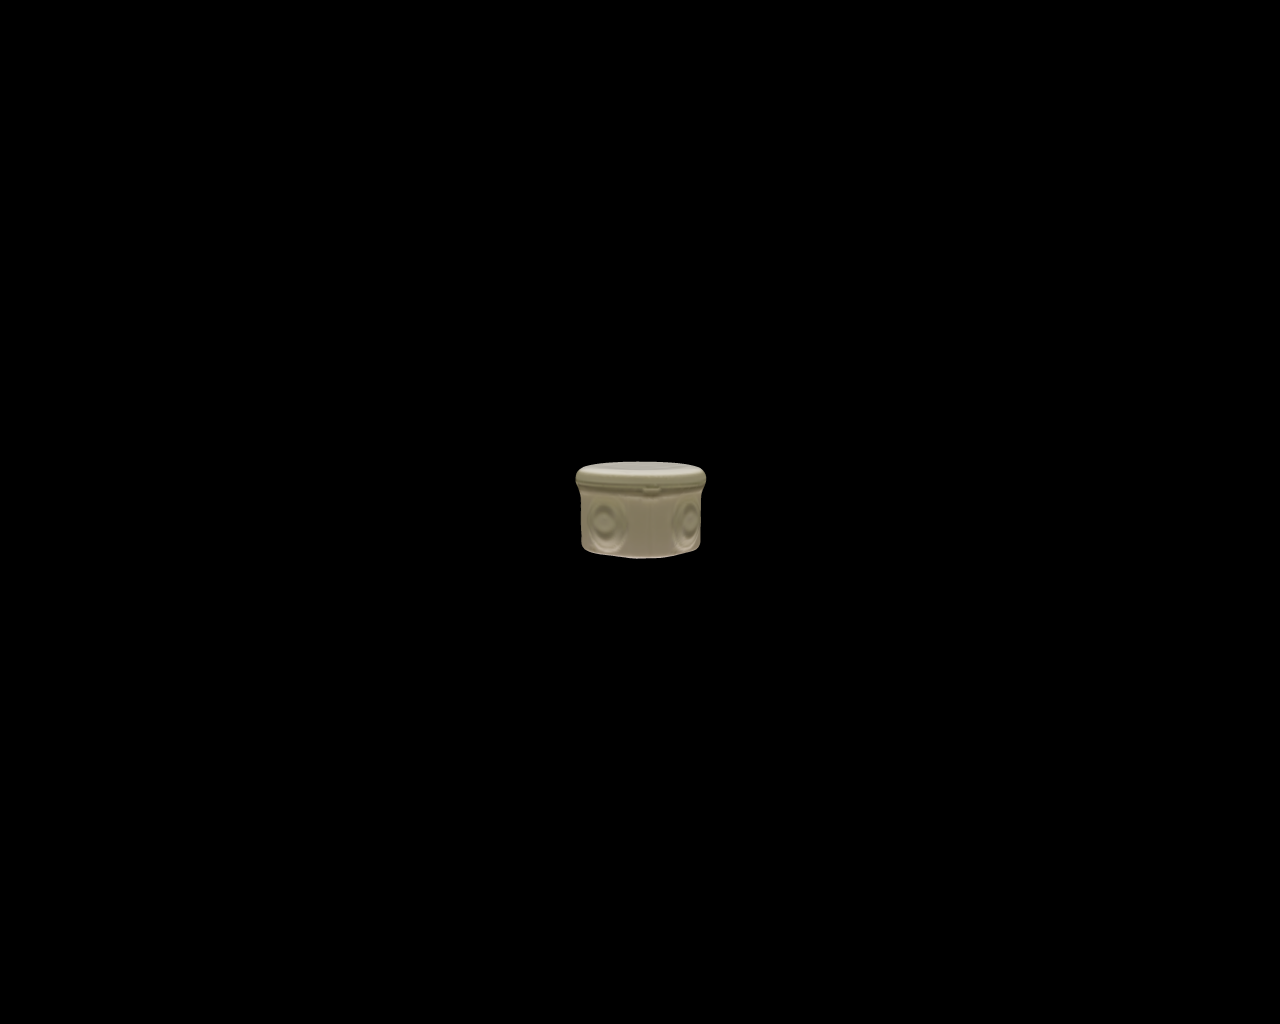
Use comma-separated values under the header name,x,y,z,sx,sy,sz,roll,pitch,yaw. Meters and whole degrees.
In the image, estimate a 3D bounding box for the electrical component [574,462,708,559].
name,x,y,z,sx,sy,sz,roll,pitch,yaw
electrical component,0.001,-0.003,0.650,0.080,0.051,0.080,0,8,0
